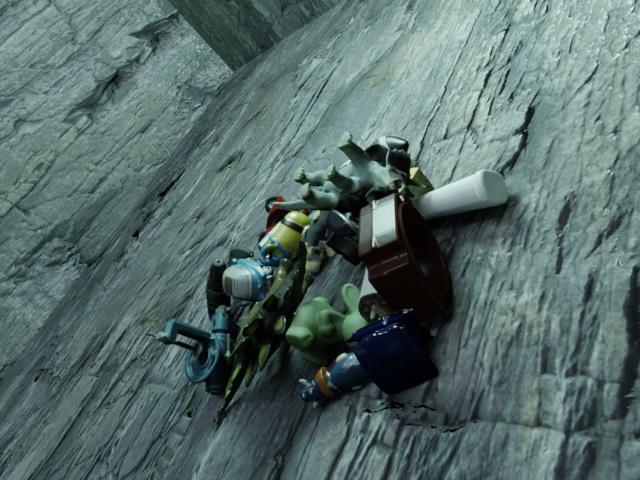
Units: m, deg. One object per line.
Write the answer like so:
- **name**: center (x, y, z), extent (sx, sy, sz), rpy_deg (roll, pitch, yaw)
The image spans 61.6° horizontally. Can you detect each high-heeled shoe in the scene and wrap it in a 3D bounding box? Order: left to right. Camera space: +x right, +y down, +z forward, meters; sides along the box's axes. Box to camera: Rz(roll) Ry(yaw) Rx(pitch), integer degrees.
- **high-heeled shoe**: center (0.122, -0.198, 1.414), extent (0.145, 0.086, 0.249), rpy_deg (-33, 3, -24)

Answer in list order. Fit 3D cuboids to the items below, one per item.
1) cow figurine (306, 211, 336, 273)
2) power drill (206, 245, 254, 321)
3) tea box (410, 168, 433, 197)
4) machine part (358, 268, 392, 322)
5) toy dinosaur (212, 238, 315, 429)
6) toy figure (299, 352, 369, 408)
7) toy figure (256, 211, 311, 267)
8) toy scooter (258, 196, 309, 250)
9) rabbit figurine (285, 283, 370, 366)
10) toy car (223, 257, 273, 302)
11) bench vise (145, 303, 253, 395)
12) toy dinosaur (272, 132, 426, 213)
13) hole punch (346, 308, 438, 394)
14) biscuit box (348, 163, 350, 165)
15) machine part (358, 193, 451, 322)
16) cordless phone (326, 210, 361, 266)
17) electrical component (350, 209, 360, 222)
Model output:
- **cow figurine**: center (-0.002, -0.003, 1.335), extent (0.068, 0.098, 0.167), rpy_deg (3, 54, 47)
- **power drill**: center (-0.244, 0.100, 1.449), extent (0.207, 0.086, 0.231), rpy_deg (-76, -3, -57)
- **tea box**: center (0.171, -0.111, 1.279), extent (0.170, 0.068, 0.098), rpy_deg (1, 53, 54)
- **machine part**: center (0.122, 0.083, 1.045), extent (0.079, 0.079, 0.243), rpy_deg (-29, 22, 27)
- **toy dinosaur**: center (-0.126, 0.201, 1.139), extent (0.470, 0.105, 0.198), rpy_deg (-66, -5, 24)
- **toy figure**: center (0.031, 0.256, 0.990), extent (0.154, 0.057, 0.064), rpy_deg (-31, 52, 19)
- **toy figure**: center (-0.094, 0.006, 1.378), extent (0.180, 0.089, 0.082), rpy_deg (-43, 16, -2)
- **toy scooter**: center (-0.099, -0.038, 1.514), extent (0.135, 0.075, 0.184), rpy_deg (1, 74, 22)
- **rabbit figurine**: center (0.047, 0.175, 1.055), extent (0.170, 0.121, 0.159), rpy_deg (4, 46, 32)
- **toy car**: center (-0.183, 0.105, 1.307), extent (0.162, 0.103, 0.109), rpy_deg (15, 108, 54)
- **bench vise**: center (-0.273, 0.235, 1.253), extent (0.129, 0.240, 0.223), rpy_deg (-13, 58, 39)
- **toy dinosaur**: center (0.063, -0.114, 1.192), extent (0.405, 0.192, 0.131), rpy_deg (-18, 49, 58)
- **hole punch**: center (0.125, 0.190, 0.904), extent (0.142, 0.115, 0.092), rpy_deg (-29, 40, 29)
- **biscuit box**: center (0.051, -0.128, 1.391), extent (0.063, 0.059, 0.202), rpy_deg (-57, 8, -21)
- **machine part**: center (0.156, 0.031, 0.969), extent (0.087, 0.201, 0.201), rpy_deg (-27, 33, 26)
- **cordless phone**: center (0.116, -0.022, 1.152), extent (0.184, 0.146, 0.089), rpy_deg (-19, 47, 40)
- **electrical component**: center (0.108, -0.061, 1.272), extent (0.119, 0.074, 0.048), rpy_deg (16, 65, 44)
